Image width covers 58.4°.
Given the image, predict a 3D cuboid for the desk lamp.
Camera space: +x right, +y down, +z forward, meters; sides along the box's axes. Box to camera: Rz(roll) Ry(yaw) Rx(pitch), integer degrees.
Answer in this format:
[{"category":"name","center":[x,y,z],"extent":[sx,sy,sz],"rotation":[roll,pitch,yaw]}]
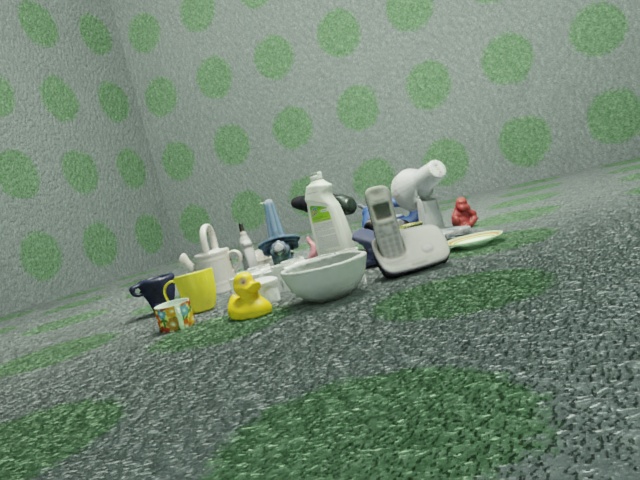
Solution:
[{"category":"desk lamp","center":[0.302,-0.108,1.587],"extent":[0.118,0.213,0.202],"rotation":[-16,5,-26]}]

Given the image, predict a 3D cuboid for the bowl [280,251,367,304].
[{"category":"bowl","center":[0.014,0.075,1.068],"extent":[0.167,0.075,0.167],"rotation":[-14,4,1]}]

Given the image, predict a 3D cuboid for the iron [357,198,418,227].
[{"category":"iron","center":[0.241,-0.069,1.765],"extent":[0.258,0.141,0.119],"rotation":[-13,5,12]}]

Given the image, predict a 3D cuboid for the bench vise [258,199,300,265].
[{"category":"bench vise","center":[-0.107,-0.010,1.587],"extent":[0.122,0.220,0.207],"rotation":[-16,5,-20]}]

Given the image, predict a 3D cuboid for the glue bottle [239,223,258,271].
[{"category":"glue bottle","center":[-0.218,0.032,1.716],"extent":[0.037,0.173,0.078],"rotation":[-16,5,-21]}]

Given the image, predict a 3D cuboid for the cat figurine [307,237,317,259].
[{"category":"cat figurine","center":[0.015,0.006,1.673],"extent":[0.127,0.118,0.067],"rotation":[-11,5,33]}]

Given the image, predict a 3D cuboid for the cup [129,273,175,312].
[{"category":"cup","center":[-0.412,0.142,1.436],"extent":[0.118,0.095,0.091],"rotation":[-18,6,-40]}]

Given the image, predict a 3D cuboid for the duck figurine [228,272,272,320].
[{"category":"duck figurine","center":[-0.144,0.105,1.108],"extent":[0.078,0.086,0.104],"rotation":[-18,6,-42]}]

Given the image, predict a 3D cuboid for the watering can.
[{"category":"watering can","center":[-0.303,0.053,1.581],"extent":[0.173,0.194,0.101],"rotation":[-15,5,-11]}]

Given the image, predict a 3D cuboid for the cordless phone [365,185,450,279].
[{"category":"cordless phone","center":[0.168,-0.026,1.139],"extent":[0.147,0.185,0.094],"rotation":[-15,5,-8]}]

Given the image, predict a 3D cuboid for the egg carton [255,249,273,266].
[{"category":"egg carton","center":[-0.177,0.063,1.882],"extent":[0.107,0.069,0.150],"rotation":[-14,4,1]}]

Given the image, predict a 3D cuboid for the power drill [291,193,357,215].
[{"category":"power drill","center":[0.019,-0.047,1.744],"extent":[0.228,0.208,0.076],"rotation":[-11,6,38]}]

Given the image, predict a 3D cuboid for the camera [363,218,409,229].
[{"category":"camera","center":[0.201,-0.026,1.600],"extent":[0.137,0.101,0.142],"rotation":[-17,5,-34]}]

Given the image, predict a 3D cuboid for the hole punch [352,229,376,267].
[{"category":"hole punch","center":[0.140,0.012,1.373],"extent":[0.100,0.091,0.109],"rotation":[-12,5,26]}]

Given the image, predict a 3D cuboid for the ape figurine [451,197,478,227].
[{"category":"ape figurine","center":[0.413,-0.078,1.658],"extent":[0.077,0.092,0.076],"rotation":[-14,4,4]}]
